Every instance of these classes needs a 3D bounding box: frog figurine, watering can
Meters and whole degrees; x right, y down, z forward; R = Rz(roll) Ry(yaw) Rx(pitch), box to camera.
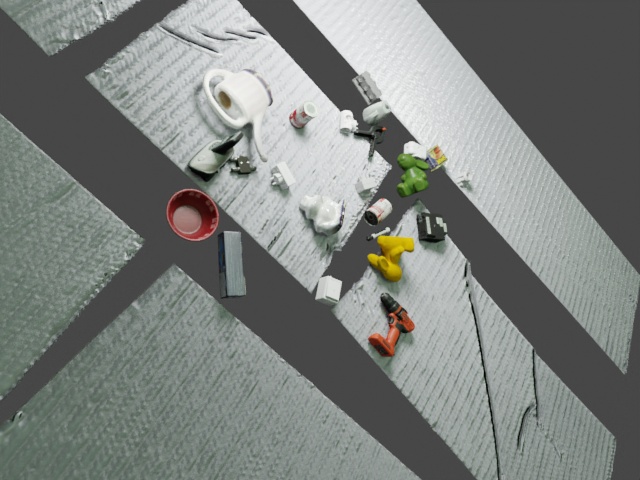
[{"bbox_3d":[0.005,-0.091,1.804,0.159,0.121,0.139,10,76,6],"label":"frog figurine"},{"bbox_3d":[-0.241,-0.438,1.729,0.346,0.103,0.228,51,54,-9],"label":"watering can"}]
